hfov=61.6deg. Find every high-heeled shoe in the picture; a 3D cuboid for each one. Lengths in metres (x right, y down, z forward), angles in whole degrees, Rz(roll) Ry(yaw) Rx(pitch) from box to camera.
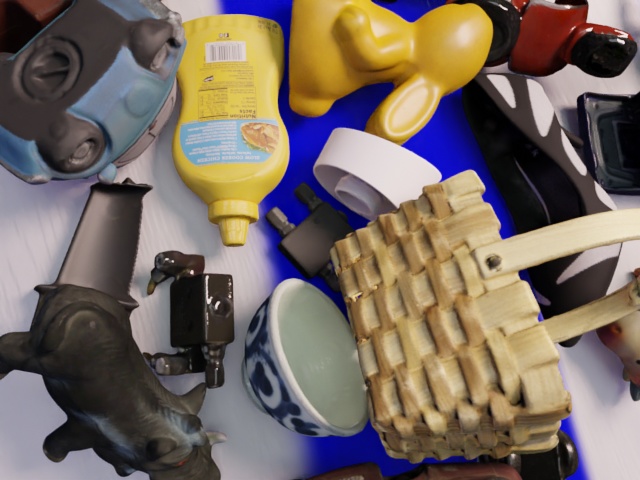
[{"bbox_3d":[0.184,-0.040,0.483,0.145,0.086,0.249,20,62,-17],"label":"high-heeled shoe"}]

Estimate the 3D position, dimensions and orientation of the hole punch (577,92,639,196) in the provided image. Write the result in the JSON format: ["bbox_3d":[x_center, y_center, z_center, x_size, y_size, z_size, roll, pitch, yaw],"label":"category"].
[{"bbox_3d":[0.327,-0.102,0.542,0.115,0.092,0.142,9,70,-43],"label":"hole punch"}]

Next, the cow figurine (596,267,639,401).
[{"bbox_3d":[0.346,0.081,0.500,0.195,0.085,0.127,2,71,-13],"label":"cow figurine"}]

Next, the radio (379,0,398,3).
[{"bbox_3d":[-0.009,-0.330,0.513,0.230,0.073,0.131,14,76,-11],"label":"radio"}]

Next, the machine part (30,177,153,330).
[{"bbox_3d":[-0.172,0.015,0.418,0.084,0.039,0.139,15,76,-4],"label":"machine part"}]

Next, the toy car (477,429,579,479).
[{"bbox_3d":[0.173,0.234,0.438,0.073,0.056,0.201,2,78,-19],"label":"toy car"}]

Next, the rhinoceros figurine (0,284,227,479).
[{"bbox_3d":[-0.129,0.109,0.362,0.112,0.073,0.190,-9,121,21],"label":"rhinoceros figurine"}]

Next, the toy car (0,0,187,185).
[{"bbox_3d":[-0.166,-0.109,0.406,0.109,0.103,0.161,40,85,16],"label":"toy car"}]

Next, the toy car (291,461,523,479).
[{"bbox_3d":[0.048,0.188,0.389,0.202,0.089,0.053,-4,77,-1],"label":"toy car"}]

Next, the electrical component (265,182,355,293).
[{"bbox_3d":[-0.001,-0.001,0.468,0.063,0.021,0.094,-42,89,-18],"label":"electrical component"}]

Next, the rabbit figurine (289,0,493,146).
[{"bbox_3d":[0.061,-0.159,0.459,0.173,0.122,0.162,1,90,-2],"label":"rabbit figurine"}]

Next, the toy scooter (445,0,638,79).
[{"bbox_3d":[0.208,-0.213,0.531,0.184,0.075,0.135,14,41,7],"label":"toy scooter"}]

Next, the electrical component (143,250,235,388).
[{"bbox_3d":[-0.102,0.059,0.411,0.045,0.078,0.102,5,81,-36],"label":"electrical component"}]

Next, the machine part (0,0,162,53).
[{"bbox_3d":[-0.236,-0.259,0.441,0.201,0.087,0.201,43,74,0],"label":"machine part"}]
